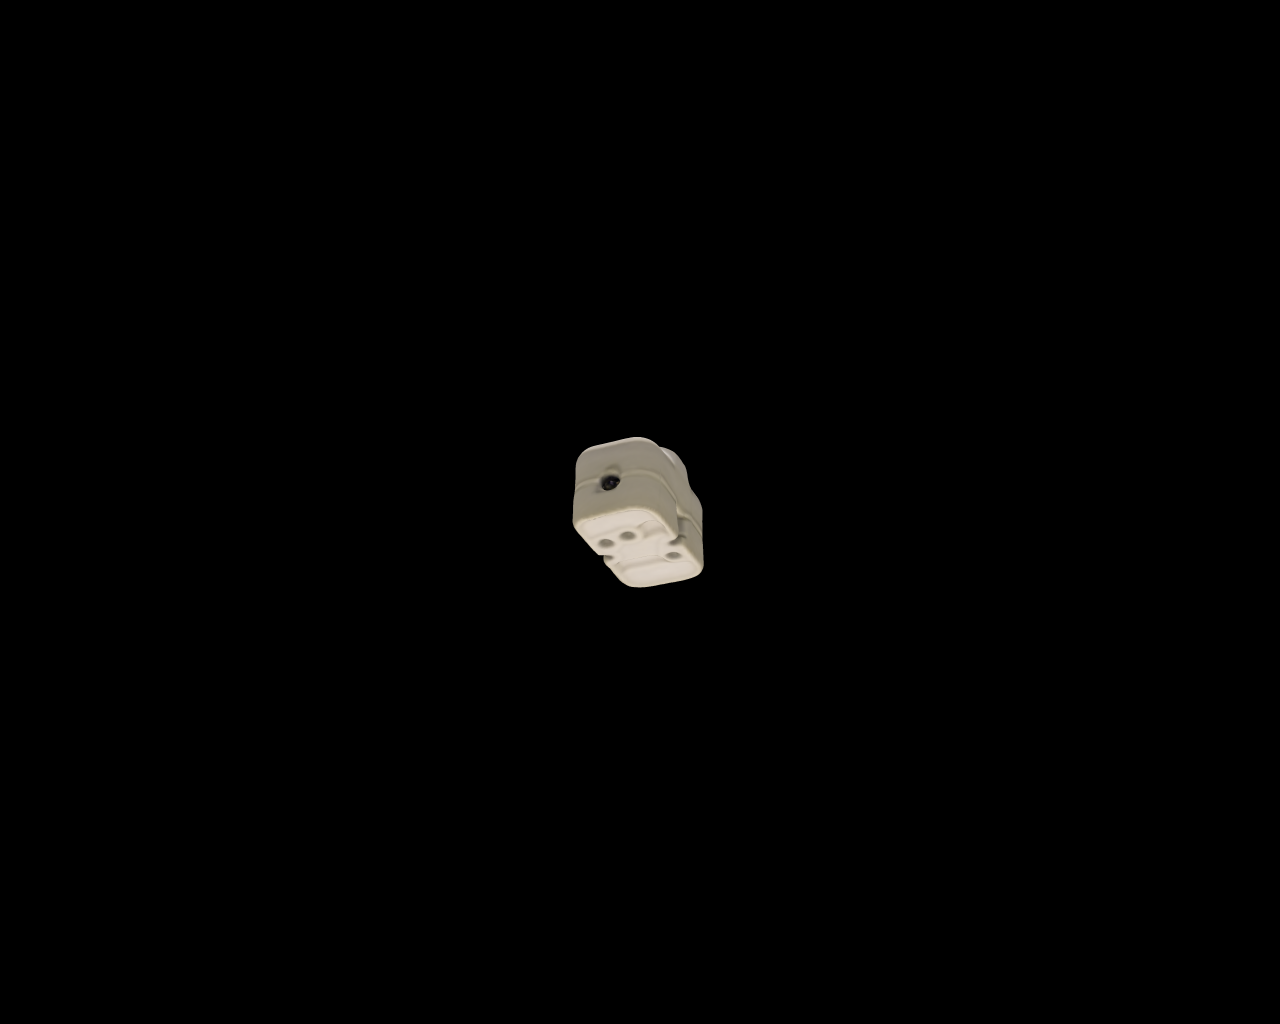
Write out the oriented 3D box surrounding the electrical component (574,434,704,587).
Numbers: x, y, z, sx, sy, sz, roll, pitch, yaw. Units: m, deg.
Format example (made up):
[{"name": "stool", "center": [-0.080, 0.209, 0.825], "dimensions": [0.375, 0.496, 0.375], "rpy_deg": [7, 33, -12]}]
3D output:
[{"name": "electrical component", "center": [0.001, -0.003, 0.650], "dimensions": [0.054, 0.059, 0.095], "rpy_deg": [-12, -33, 19]}]
